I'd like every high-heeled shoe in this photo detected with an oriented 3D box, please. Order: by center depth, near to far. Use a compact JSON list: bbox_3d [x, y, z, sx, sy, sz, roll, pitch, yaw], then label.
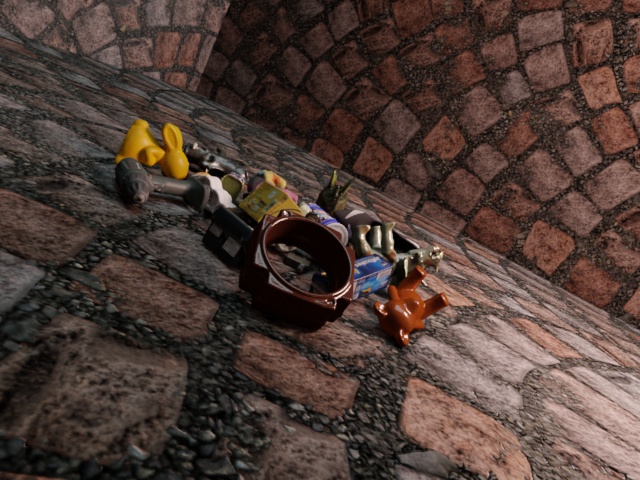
[{"bbox_3d":[0.154,-0.011,1.444,0.249,0.086,0.145,22,6,-16],"label":"high-heeled shoe"}]

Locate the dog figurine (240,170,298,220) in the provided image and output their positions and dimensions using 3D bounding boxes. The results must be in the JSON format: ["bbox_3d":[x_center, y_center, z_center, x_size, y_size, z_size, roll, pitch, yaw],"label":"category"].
[{"bbox_3d":[-0.170,-0.113,1.464,0.192,0.108,0.219,48,25,18],"label":"dog figurine"}]

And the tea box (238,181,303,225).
[{"bbox_3d":[-0.121,-0.073,1.283,0.068,0.098,0.170,51,-6,-27],"label":"tea box"}]

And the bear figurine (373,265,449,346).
[{"bbox_3d":[0.192,0.141,1.157,0.120,0.132,0.196,51,13,10],"label":"bear figurine"}]

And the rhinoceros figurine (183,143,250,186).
[{"bbox_3d":[-0.287,-0.204,1.481,0.190,0.073,0.112,28,25,-10],"label":"rhinoceros figurine"}]

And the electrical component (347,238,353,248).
[{"bbox_3d":[0.090,0.026,1.532,0.115,0.058,0.134,10,20,-41],"label":"electrical component"}]

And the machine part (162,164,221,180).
[{"bbox_3d":[-0.358,-0.181,1.506,0.179,0.056,0.179,25,14,-7],"label":"machine part"}]

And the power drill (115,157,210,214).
[{"bbox_3d":[-0.364,-0.116,1.236,0.207,0.086,0.232,4,22,-38],"label":"power drill"}]

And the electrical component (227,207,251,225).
[{"bbox_3d":[-0.198,-0.039,1.252,0.045,0.078,0.102,-8,-3,20],"label":"electrical component"}]

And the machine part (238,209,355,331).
[{"bbox_3d":[-0.038,0.050,0.997,0.201,0.087,0.201,24,43,-16],"label":"machine part"}]

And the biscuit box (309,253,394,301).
[{"bbox_3d":[0.070,0.087,1.153,0.202,0.059,0.063,-15,40,-42],"label":"biscuit box"}]

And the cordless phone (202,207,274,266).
[{"bbox_3d":[-0.144,0.008,1.156,0.147,0.088,0.184,35,9,35],"label":"cordless phone"}]

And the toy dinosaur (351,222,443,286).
[{"bbox_3d":[0.112,0.059,1.301,0.405,0.192,0.131,-8,-5,-36],"label":"toy dinosaur"}]

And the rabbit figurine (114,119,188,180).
[{"bbox_3d":[-0.413,-0.223,1.379,0.173,0.162,0.122,30,2,-8],"label":"rabbit figurine"}]

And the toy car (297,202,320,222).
[{"bbox_3d":[-0.003,-0.004,1.342,0.201,0.056,0.073,60,-1,-17],"label":"toy car"}]

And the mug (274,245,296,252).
[{"bbox_3d":[-0.098,-0.012,1.307,0.110,0.080,0.107,-5,19,-12],"label":"mug"}]

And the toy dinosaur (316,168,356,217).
[{"bbox_3d":[0.036,-0.120,1.681,0.105,0.198,0.471,21,13,-7],"label":"toy dinosaur"}]

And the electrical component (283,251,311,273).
[{"bbox_3d":[-0.056,0.052,1.258,0.063,0.021,0.094,25,15,-1],"label":"electrical component"}]
